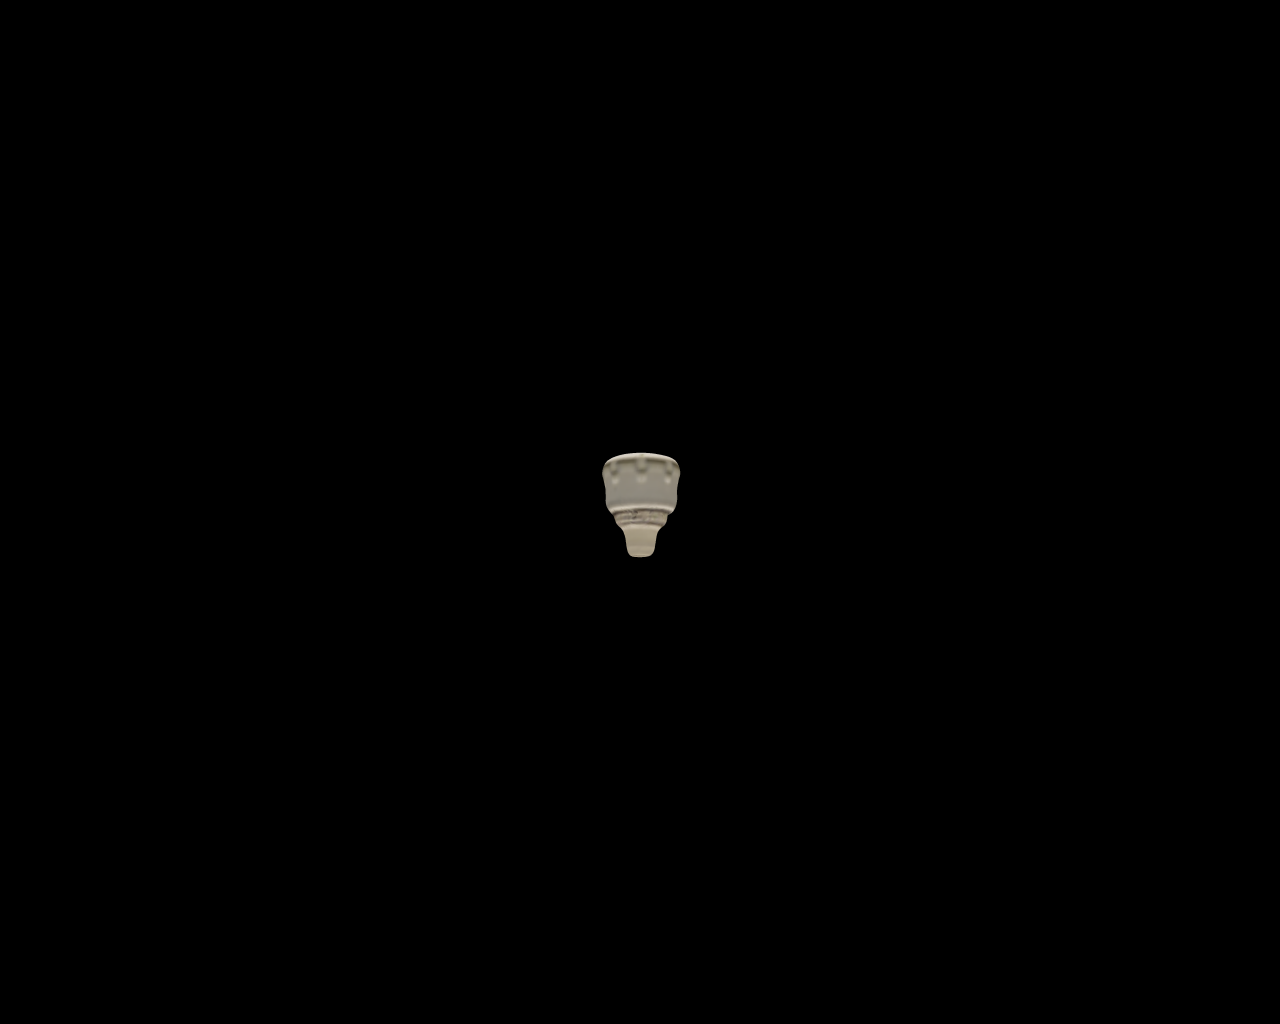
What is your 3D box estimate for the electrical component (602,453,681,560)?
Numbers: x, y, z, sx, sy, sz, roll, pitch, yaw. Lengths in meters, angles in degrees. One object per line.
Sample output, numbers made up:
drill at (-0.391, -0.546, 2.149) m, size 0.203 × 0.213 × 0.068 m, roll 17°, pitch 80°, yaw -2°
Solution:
electrical component at (0.001, -0.003, 0.650) m, size 0.048 × 0.062 × 0.048 m, roll 0°, pitch -11°, yaw 0°
